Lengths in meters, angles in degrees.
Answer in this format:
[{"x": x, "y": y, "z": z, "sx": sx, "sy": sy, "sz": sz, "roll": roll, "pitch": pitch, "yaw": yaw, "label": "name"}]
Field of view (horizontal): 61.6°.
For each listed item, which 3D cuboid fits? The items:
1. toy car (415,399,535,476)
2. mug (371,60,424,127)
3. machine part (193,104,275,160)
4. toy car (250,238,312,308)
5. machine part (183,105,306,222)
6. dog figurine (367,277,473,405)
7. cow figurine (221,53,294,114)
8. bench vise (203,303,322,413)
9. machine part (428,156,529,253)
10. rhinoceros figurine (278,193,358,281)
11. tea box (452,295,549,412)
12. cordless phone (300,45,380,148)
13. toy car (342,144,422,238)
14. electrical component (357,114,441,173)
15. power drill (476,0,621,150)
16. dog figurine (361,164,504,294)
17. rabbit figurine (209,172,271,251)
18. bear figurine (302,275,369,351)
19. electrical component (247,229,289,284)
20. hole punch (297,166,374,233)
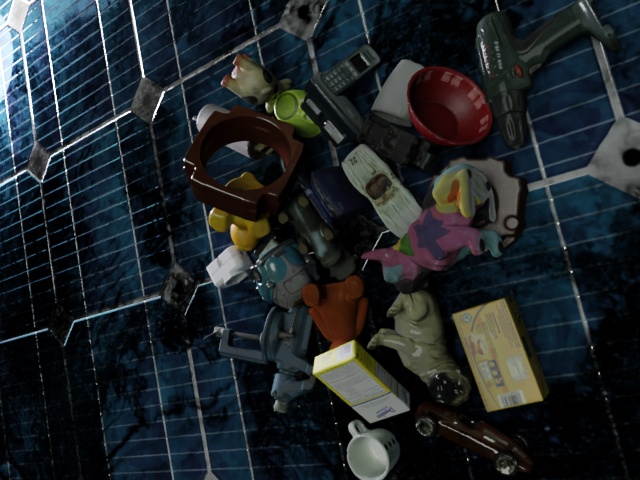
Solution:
[{"x": 0.257, "y": 0.323, "z": 0.901, "sx": 0.202, "sy": 0.089, "sz": 0.053, "roll": 17, "pitch": 102, "yaw": 32, "label": "toy car"}, {"x": 0.162, "y": -0.266, "z": 0.981, "sx": 0.110, "sy": 0.081, "sz": 0.107, "roll": 20, "pitch": 96, "yaw": 5, "label": "mug"}, {"x": -0.191, "y": -0.242, "z": 1.194, "sx": 0.243, "sy": 0.079, "sz": 0.079, "roll": 28, "pitch": 103, "yaw": 29, "label": "machine part"}, {"x": -0.068, "y": 0.083, "z": 1.055, "sx": 0.103, "sy": 0.109, "sz": 0.161, "roll": 45, "pitch": 151, "yaw": 25, "label": "toy car"}, {"x": -0.144, "y": -0.148, "z": 1.044, "sx": 0.201, "sy": 0.087, "sz": 0.201, "roll": 21, "pitch": 62, "yaw": 4, "label": "machine part"}, {"x": 0.204, "y": 0.175, "z": 0.945, "sx": 0.191, "sy": 0.121, "sz": 0.172, "roll": 30, "pitch": 108, "yaw": 14, "label": "dog figurine"}, {"x": -0.119, "y": -0.315, "z": 1.097, "sx": 0.127, "sy": 0.195, "sz": 0.085, "roll": 36, "pitch": 104, "yaw": -9, "label": "cow figurine"}, {"x": -0.110, "y": 0.229, "z": 1.098, "sx": 0.241, "sy": 0.129, "sz": 0.223, "roll": 8, "pitch": 85, "yaw": 14, "label": "bench vise"}, {"x": 0.267, "y": -0.061, "z": 0.923, "sx": 0.180, "sy": 0.056, "sz": 0.179, "roll": -1, "pitch": 88, "yaw": 32, "label": "machine part"}, {"x": -0.002, "y": -0.003, "z": 1.050, "sx": 0.073, "sy": 0.112, "sz": 0.190, "roll": -39, "pitch": 83, "yaw": 8, "label": "rhinoceros figurine"}, {"x": 0.299, "y": 0.186, "z": 0.891, "sx": 0.098, "sy": 0.068, "sz": 0.169, "roll": -22, "pitch": 77, "yaw": 29, "label": "tea box"}, {"x": 0.068, "y": -0.278, "z": 1.023, "sx": 0.146, "sy": 0.184, "sz": 0.089, "roll": 48, "pitch": 158, "yaw": -3, "label": "cordless phone"}, {"x": 0.122, "y": -0.090, "z": 1.000, "sx": 0.073, "sy": 0.056, "sz": 0.202, "roll": -43, "pitch": 78, "yaw": 23, "label": "toy car"}, {"x": 0.149, "y": -0.168, "z": 0.963, "sx": 0.134, "sy": 0.115, "sz": 0.058, "roll": 35, "pitch": 109, "yaw": 29, "label": "electrical component"}, {"x": 0.361, "y": -0.285, "z": 0.863, "sx": 0.207, "sy": 0.086, "sz": 0.232, "roll": -26, "pitch": 73, "yaw": 36, "label": "power drill"}, {"x": 0.174, "y": -0.012, "z": 0.889, "sx": 0.219, "sy": 0.108, "sz": 0.191, "roll": -14, "pitch": 83, "yaw": 37, "label": "dog figurine"}, {"x": -0.165, "y": -0.051, "z": 1.141, "sx": 0.122, "sy": 0.173, "sz": 0.162, "roll": -4, "pitch": 54, "yaw": -4, "label": "rabbit figurine"}, {"x": 0.040, "y": 0.176, "z": 1.017, "sx": 0.120, "sy": 0.132, "sz": 0.196, "roll": -8, "pitch": 78, "yaw": 6, "label": "bear figurine"}, {"x": -0.102, "y": 0.042, "z": 1.150, "sx": 0.075, "sy": 0.047, "sz": 0.119, "roll": 44, "pitch": 111, "yaw": 25, "label": "electrical component"}, {"x": 0.035, "y": -0.084, "z": 1.035, "sx": 0.092, "sy": 0.115, "sz": 0.142, "roll": -36, "pitch": 72, "yaw": 17, "label": "hole punch"}]
